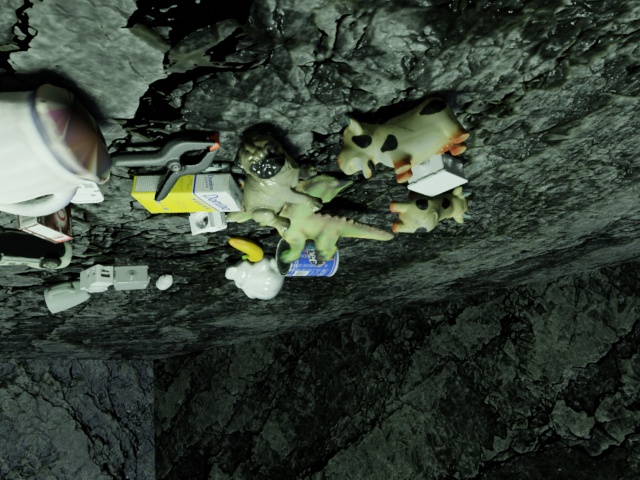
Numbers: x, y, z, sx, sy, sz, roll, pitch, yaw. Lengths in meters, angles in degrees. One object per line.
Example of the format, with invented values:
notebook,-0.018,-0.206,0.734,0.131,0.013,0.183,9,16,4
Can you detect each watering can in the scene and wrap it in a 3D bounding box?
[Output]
watering can,-0.410,-0.136,0.637,0.224,0.106,0.340,-14,148,4

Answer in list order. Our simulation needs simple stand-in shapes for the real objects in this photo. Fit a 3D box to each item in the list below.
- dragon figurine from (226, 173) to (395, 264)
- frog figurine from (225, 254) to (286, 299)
dragon figurine,0.003,-0.055,1.096,0.411,0.124,0.238,-4,154,-17
frog figurine,-0.183,0.100,1.477,0.158,0.125,0.135,17,117,-35
